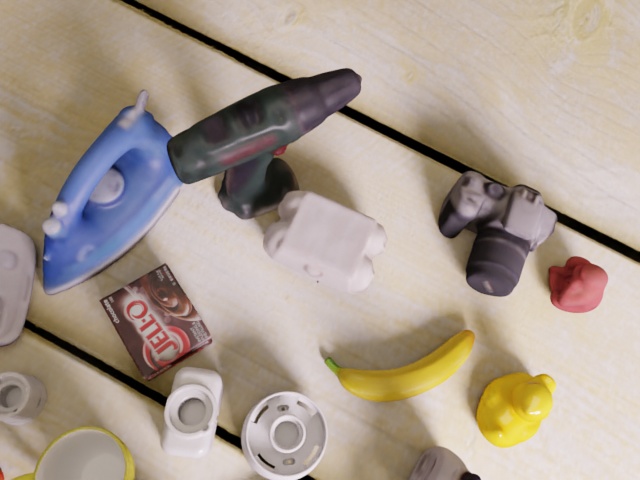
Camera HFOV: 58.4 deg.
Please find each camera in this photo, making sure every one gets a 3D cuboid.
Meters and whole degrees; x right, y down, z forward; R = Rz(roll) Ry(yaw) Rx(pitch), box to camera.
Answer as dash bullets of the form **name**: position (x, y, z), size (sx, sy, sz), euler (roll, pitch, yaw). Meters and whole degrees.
- **camera**: position (0.228, -0.006, 0.754), size (0.143, 0.101, 0.137), euler (24, 67, 3)

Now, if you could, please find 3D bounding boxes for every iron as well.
- **iron**: position (-0.265, -0.059, 0.691), size (0.118, 0.141, 0.258), euler (28, 68, 5)

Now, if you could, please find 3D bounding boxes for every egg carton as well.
- **egg carton**: position (0.007, 0.003, 0.740), size (0.150, 0.069, 0.107), euler (23, 67, 2)

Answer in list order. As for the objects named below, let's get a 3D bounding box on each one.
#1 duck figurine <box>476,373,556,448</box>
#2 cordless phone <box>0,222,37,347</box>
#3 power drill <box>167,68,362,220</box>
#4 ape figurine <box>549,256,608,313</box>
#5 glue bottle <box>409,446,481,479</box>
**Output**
- **duck figurine**: position (0.240, 0.199, 0.682), size (0.105, 0.086, 0.077), euler (-40, 78, -20)
- **cordless phone**: position (-0.386, 0.032, 0.615), size (0.094, 0.185, 0.147), euler (0, 68, -7)
- **power drill**: position (-0.066, -0.111, 0.700), size (0.230, 0.208, 0.075), euler (-23, 73, -15)
- **ape figurine**: position (0.342, 0.057, 0.749), size (0.078, 0.092, 0.076), euler (-39, 77, -19)
- **glue bottle**: position (0.132, 0.254, 0.599), size (0.037, 0.173, 0.078), euler (34, 68, 7)
